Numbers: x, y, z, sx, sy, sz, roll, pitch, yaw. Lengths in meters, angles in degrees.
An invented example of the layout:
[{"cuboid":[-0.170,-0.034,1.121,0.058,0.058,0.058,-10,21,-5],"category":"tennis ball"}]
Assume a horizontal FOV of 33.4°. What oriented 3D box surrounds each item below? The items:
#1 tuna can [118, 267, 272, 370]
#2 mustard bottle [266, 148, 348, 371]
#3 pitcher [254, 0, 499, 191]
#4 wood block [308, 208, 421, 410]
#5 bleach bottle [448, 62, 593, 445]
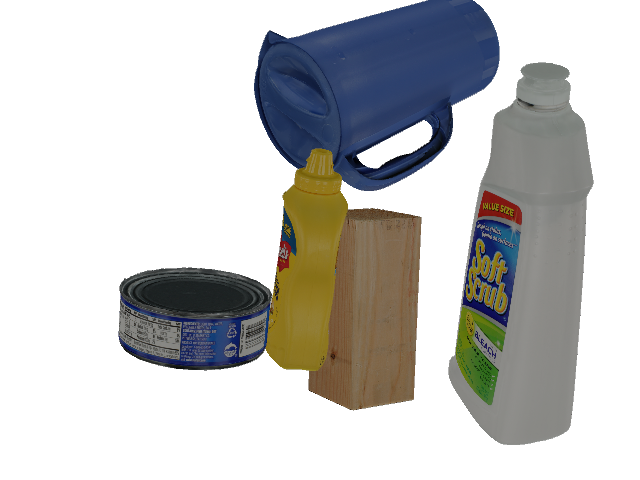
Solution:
[{"cuboid":[-0.071,0.043,0.606,0.086,0.034,0.086,5,14,-1],"category":"tuna can"},{"cuboid":[-0.011,0.012,0.949,0.058,0.192,0.096,5,20,-9],"category":"mustard bottle"},{"cuboid":[0.069,-0.158,1.072,0.242,0.149,0.145,-25,30,-31],"category":"pitcher"},{"cuboid":[0.048,0.072,1.187,0.090,0.206,0.091,-4,10,-34],"category":"wood block"},{"cuboid":[0.130,0.006,0.688,0.068,0.251,0.103,-9,31,-13],"category":"bleach bottle"}]
